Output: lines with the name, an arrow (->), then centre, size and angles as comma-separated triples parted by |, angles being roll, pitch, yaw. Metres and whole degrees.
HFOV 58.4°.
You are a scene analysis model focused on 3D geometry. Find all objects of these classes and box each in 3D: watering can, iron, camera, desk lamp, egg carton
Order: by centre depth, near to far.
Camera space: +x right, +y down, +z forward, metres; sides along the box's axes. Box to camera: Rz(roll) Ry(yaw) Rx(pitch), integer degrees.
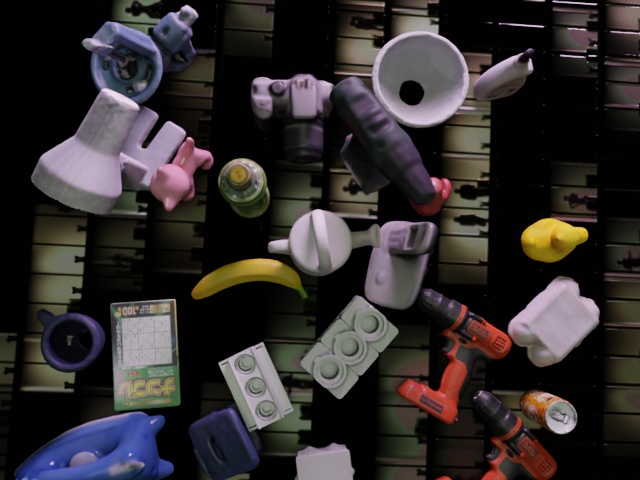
iron -> -0.368, 0.353, 0.881 | 0.258, 0.141, 0.119 | -12, 86, -4
desk lamp -> -0.323, -0.137, 0.888 | 0.118, 0.213, 0.203 | 31, 84, 0
watering can -> 0.008, 0.001, 0.905 | 0.173, 0.194, 0.101 | -28, 87, -5
camera -> -0.045, -0.202, 0.966 | 0.143, 0.100, 0.137 | -1, 85, -3
egg carton -> 0.399, 0.141, 0.979 | 0.150, 0.069, 0.107 | -43, 89, -6

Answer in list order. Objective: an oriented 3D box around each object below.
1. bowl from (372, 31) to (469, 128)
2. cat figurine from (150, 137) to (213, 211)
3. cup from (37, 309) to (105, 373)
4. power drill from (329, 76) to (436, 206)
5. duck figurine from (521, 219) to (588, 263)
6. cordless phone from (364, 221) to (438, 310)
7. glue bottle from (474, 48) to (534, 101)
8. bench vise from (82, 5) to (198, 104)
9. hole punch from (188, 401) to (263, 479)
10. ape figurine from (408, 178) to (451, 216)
bowl -> 0.168, -0.269, 0.997 | 0.167, 0.074, 0.167 | 0, 85, -3
cat figurine -> -0.234, -0.110, 0.939 | 0.067, 0.117, 0.128 | 26, 84, 0
cup -> -0.395, 0.153, 0.920 | 0.118, 0.095, 0.092 | 42, 84, 1
power drill -> 0.094, -0.141, 0.915 | 0.075, 0.208, 0.229 | -34, 88, -5
duck figurine -> 0.405, -0.001, 0.983 | 0.104, 0.086, 0.077 | -9, 86, -4
cordless phone -> 0.135, 0.038, 0.914 | 0.094, 0.185, 0.148 | 13, 85, -2
glue bottle -> 0.318, -0.280, 0.957 | 0.078, 0.173, 0.037 | -11, 86, -4
bench vise -> -0.291, -0.310, 0.901 | 0.121, 0.219, 0.207 | 28, 84, 0
hole punch -> -0.153, 0.330, 0.921 | 0.101, 0.091, 0.109 | -28, 87, -5
ape figurine -> 0.187, -0.081, 0.974 | 0.078, 0.092, 0.076 | 11, 85, -2
